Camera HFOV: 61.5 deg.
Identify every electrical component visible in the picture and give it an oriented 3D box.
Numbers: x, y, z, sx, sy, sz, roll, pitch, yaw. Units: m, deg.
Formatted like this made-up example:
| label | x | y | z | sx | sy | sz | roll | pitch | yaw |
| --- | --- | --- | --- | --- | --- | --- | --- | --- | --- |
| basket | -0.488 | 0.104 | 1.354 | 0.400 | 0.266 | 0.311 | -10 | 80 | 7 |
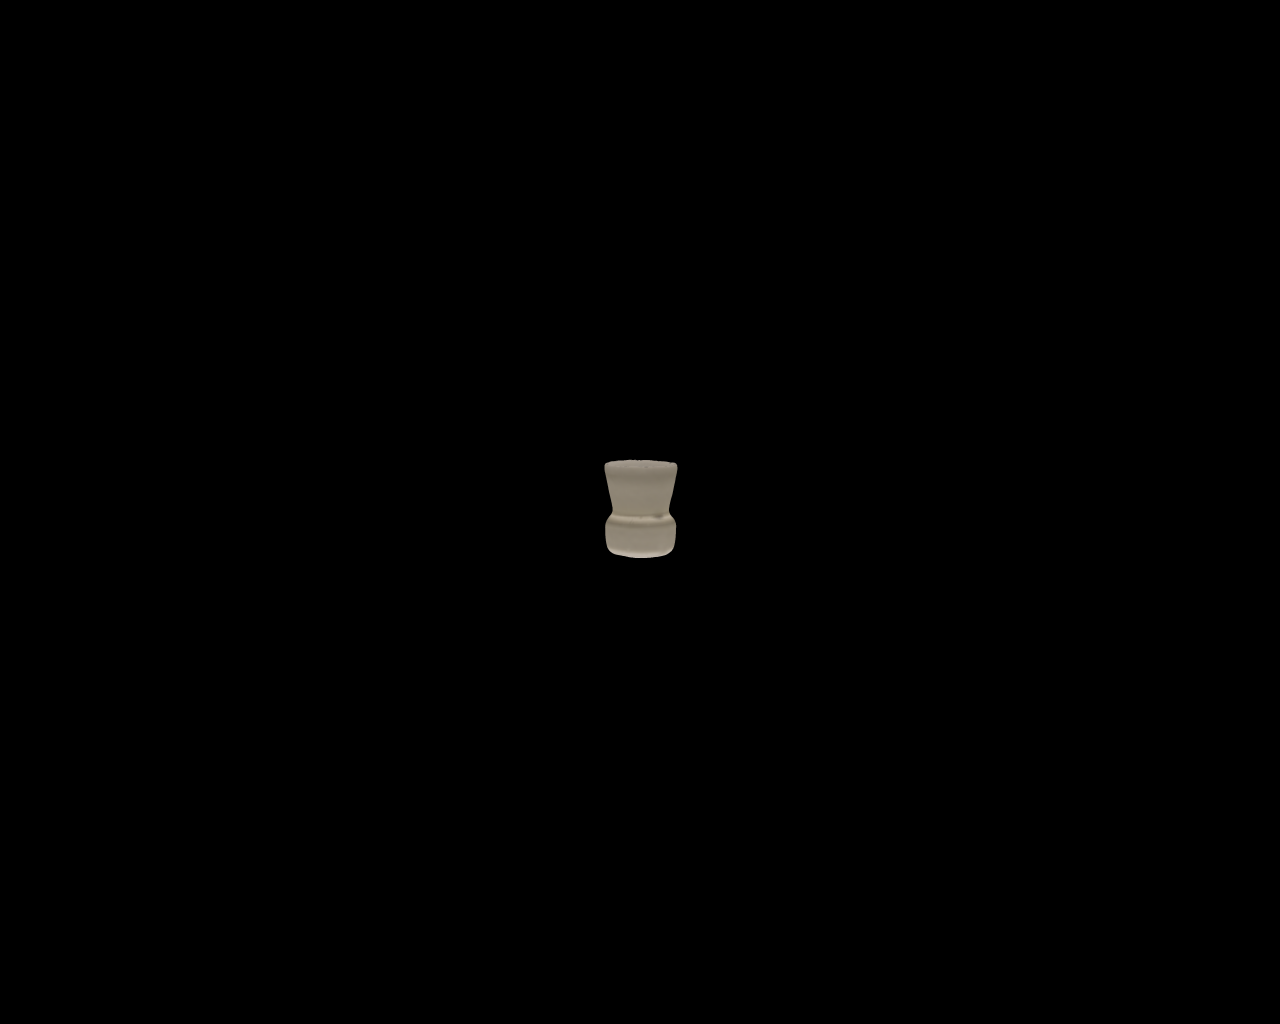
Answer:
| label | x | y | z | sx | sy | sz | roll | pitch | yaw |
| --- | --- | --- | --- | --- | --- | --- | --- | --- | --- |
| electrical component | 0.001 | -0.003 | 0.650 | 0.045 | 0.055 | 0.045 | 0 | 9 | 0 |
